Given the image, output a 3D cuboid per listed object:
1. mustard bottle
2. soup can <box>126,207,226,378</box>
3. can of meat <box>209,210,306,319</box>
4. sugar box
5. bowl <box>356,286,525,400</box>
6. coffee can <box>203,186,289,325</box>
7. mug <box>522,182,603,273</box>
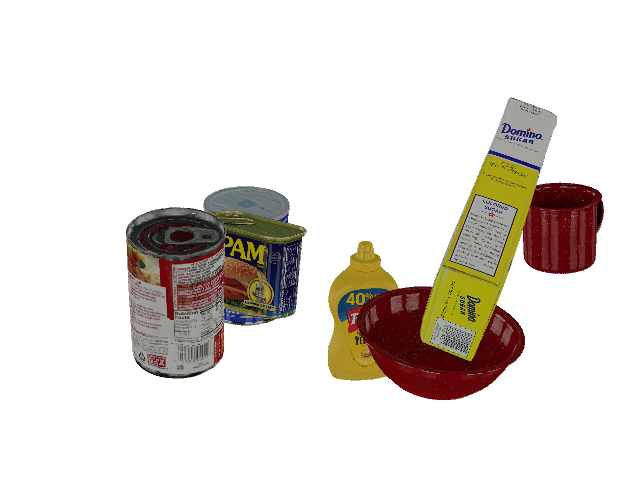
[{"bbox_3d":[0.059,0.092,1.437,0.096,0.192,0.058,-3,21,-8],"label":"mustard bottle"},{"bbox_3d":[-0.100,0.037,0.749,0.068,0.102,0.068,2,29,-1],"label":"soup can"},{"bbox_3d":[-0.068,0.023,1.028,0.102,0.084,0.057,14,18,30],"label":"can of meat"},{"bbox_3d":[0.123,-0.011,0.767,0.048,0.176,0.093,22,-37,10],"label":"sugar box"},{"bbox_3d":[0.113,0.106,1.032,0.162,0.055,0.162,3,27,-2],"label":"bowl"},{"bbox_3d":[-0.090,0.018,1.300,0.103,0.140,0.103,2,25,-1],"label":"coffee can"},{"bbox_3d":[0.282,-0.017,1.225,0.117,0.081,0.093,-20,26,-34],"label":"mug"}]
